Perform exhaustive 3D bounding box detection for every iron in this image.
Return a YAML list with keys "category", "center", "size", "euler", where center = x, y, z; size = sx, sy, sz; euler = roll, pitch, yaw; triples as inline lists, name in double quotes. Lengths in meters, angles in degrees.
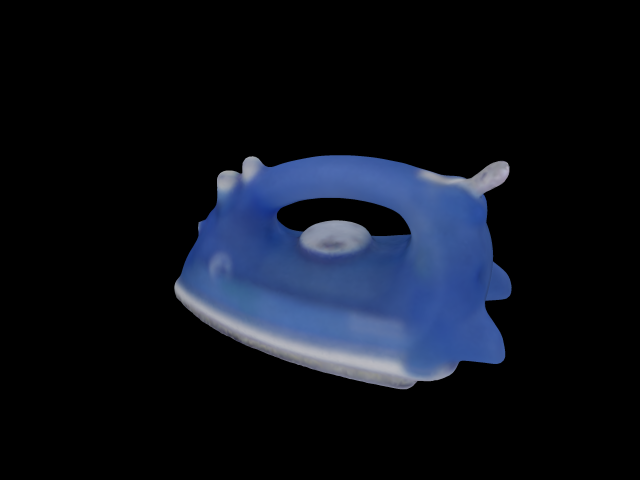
- category: "iron"
  center: [0.004, 0.001, 0.400]
  size: [0.257, 0.141, 0.119]
  euler: [8, 28, 16]
